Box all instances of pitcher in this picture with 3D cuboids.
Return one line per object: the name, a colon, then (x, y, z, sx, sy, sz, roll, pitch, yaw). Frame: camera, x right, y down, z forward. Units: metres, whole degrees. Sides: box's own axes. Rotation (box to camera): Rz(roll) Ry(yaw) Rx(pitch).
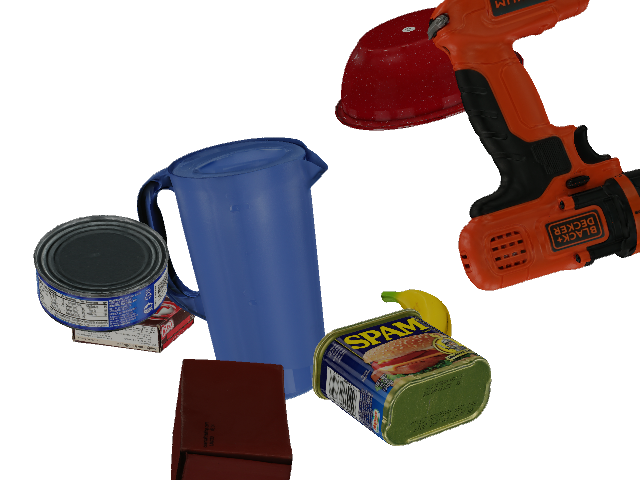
pitcher: (-0.072, 0.029, 1.034, 0.144, 0.243, 0.149, -21, 22, -32)

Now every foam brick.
foam brick: (-0.044, 0.100, 0.513, 0.053, 0.051, 0.078, 6, 26, -8)

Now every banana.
banana: (0.093, 0.098, 1.027, 0.070, 0.037, 0.197, -24, 22, 15)

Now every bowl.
bowl: (0.082, -0.150, 0.880, 0.162, 0.055, 0.162, -16, 25, 8)

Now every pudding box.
pudding box: (-0.211, 0.089, 1.204, 0.114, 0.039, 0.090, 3, 17, 18)

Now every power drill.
power drill: (0.157, -0.077, 0.669, 0.184, 0.187, 0.057, -17, -2, -5)

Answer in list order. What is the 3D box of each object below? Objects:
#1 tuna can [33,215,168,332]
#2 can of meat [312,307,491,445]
tuna can: (-0.142, 0.021, 0.697, 0.086, 0.034, 0.086, 4, 36, -3)
can of meat: (0.059, 0.098, 0.764, 0.101, 0.057, 0.084, -13, 28, -33)
